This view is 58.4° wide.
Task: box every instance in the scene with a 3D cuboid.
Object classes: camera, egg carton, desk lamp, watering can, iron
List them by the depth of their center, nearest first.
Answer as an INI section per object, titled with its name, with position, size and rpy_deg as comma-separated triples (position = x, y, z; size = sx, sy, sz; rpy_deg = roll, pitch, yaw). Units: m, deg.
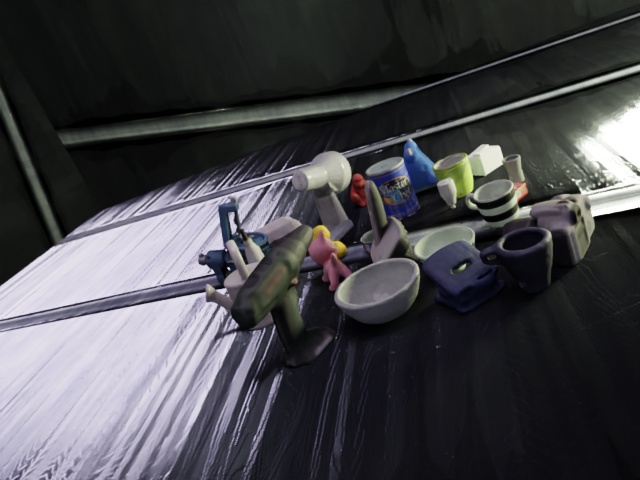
[camera]
position = 0.407, -0.026, 1.035
size = 0.136, 0.101, 0.143
rpy_deg = -6, 26, 41
[watering can]
position = -0.163, 0.093, 1.238
size = 0.173, 0.194, 0.100
rpy_deg = -34, 22, -27
[desk lamp]
position = 0.012, -0.117, 1.555
size = 0.117, 0.214, 0.204
rpy_deg = -9, 24, 36
[iron]
position = 0.274, -0.226, 1.649
size = 0.118, 0.142, 0.258
rpy_deg = -19, 20, 15
[egg carton]
position = -0.124, -0.012, 1.656
size = 0.150, 0.069, 0.107
rpy_deg = -29, 20, -16

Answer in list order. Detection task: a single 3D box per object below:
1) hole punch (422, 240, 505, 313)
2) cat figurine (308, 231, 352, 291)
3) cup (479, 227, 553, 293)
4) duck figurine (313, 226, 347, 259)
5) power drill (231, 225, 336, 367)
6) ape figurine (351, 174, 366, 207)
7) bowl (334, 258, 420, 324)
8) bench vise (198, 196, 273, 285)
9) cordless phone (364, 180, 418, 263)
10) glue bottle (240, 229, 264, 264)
[hole punch]
position = 0.251, 0.060, 1.004
size = 0.109, 0.091, 0.100
rpy_deg = -30, 20, -18
[cat figurine]
position = 0.018, 0.039, 1.287
size = 0.067, 0.118, 0.127
rpy_deg = -27, 20, -10
[cup]
position = 0.333, 0.042, 0.951
size = 0.117, 0.095, 0.092
rpy_deg = -16, 21, 22
[duck figurine]
position = 0.013, 0.005, 1.428
size = 0.078, 0.086, 0.104
rpy_deg = -36, 23, -30
[power drill]
position = -0.053, 0.111, 1.043
size = 0.075, 0.209, 0.230
rpy_deg = -5, 27, 42
[ape figurine]
position = 0.121, -0.153, 1.709
size = 0.078, 0.092, 0.076
rpy_deg = -24, 19, -1
[bowl]
position = 0.115, 0.106, 1.064
size = 0.167, 0.075, 0.167
rpy_deg = -21, 20, 8
[bench vise]
position = -0.237, 0.005, 1.513
size = 0.207, 0.220, 0.121
rpy_deg = -26, 20, -7
[cordless phone]
position = 0.133, -0.031, 1.236
size = 0.094, 0.185, 0.147
rpy_deg = -24, 19, 0
[glue bottle]
position = -0.151, 0.049, 1.371
size = 0.037, 0.173, 0.078
rpy_deg = -21, 20, 7
